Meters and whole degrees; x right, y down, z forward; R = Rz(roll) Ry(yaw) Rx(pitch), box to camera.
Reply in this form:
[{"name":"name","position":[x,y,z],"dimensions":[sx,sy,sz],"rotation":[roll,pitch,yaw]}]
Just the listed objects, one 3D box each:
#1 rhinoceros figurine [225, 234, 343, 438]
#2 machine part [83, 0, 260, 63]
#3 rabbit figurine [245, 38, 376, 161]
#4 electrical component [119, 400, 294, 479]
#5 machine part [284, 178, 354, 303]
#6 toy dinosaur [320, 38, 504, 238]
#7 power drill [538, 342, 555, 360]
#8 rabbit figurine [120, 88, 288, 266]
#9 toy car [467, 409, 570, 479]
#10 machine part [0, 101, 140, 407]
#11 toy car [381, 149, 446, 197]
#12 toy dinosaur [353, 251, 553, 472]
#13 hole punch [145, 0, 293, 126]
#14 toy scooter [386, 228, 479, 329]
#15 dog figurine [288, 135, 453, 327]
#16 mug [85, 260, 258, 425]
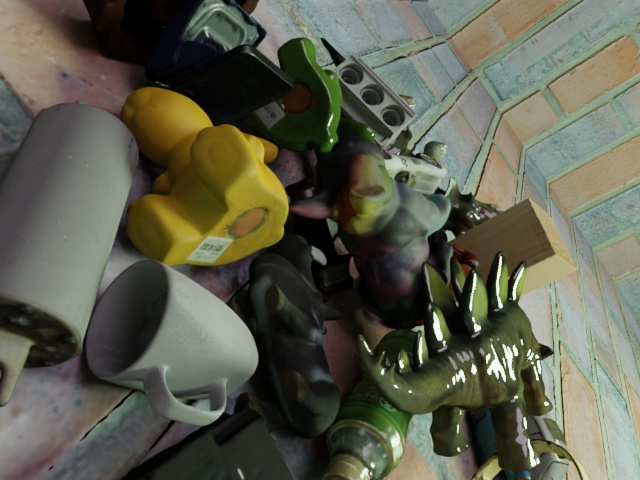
[{"name":"rhinoceros figurine","position":[-0.023,0.077,0.484],"dimensions":[0.112,0.073,0.190],"rotation":[23,44,-42]},{"name":"machine part","position":[-0.141,-0.244,0.525],"dimensions":[0.179,0.179,0.056],"rotation":[-16,75,-59]},{"name":"rabbit figurine","position":[-0.005,-0.163,0.691],"dimensions":[0.159,0.121,0.170],"rotation":[41,12,2]},{"name":"electrical component","position":[-0.069,0.181,0.336],"dimensions":[0.115,0.058,0.134],"rotation":[58,30,6]},{"name":"machine part","position":[-0.001,-0.002,0.617],"dimensions":[0.084,0.039,0.138],"rotation":[-21,93,-51]},{"name":"toy dinosaur","position":[0.115,-0.128,0.848],"dimensions":[0.404,0.131,0.192],"rotation":[40,33,-16]},{"name":"power drill","position":[0.341,0.119,0.969],"dimensions":[0.232,0.086,0.207],"rotation":[19,51,-45]},{"name":"rabbit figurine","position":[-0.102,-0.072,0.477],"dimensions":[0.173,0.122,0.162],"rotation":[47,23,20]},{"name":"toy car","position":[0.266,0.269,0.698],"dimensions":[0.109,0.103,0.162],"rotation":[30,41,-40]},{"name":"machine part","position":[-0.171,-0.010,0.347],"dimensions":[0.079,0.079,0.243],"rotation":[35,36,-33]},{"name":"toy car","position":[0.097,-0.078,0.707],"dimensions":[0.201,0.073,0.056],"rotation":[0,40,-44]},{"name":"toy dinosaur","position":[0.152,0.114,0.532],"dimensions":[0.471,0.105,0.198],"rotation":[-5,86,-62]},{"name":"hole punch","position":[-0.105,-0.180,0.544],"dimensions":[0.142,0.116,0.092],"rotation":[7,60,-69]},{"name":"toy scooter","position":[0.139,0.024,0.709],"dimensions":[0.075,0.135,0.184],"rotation":[35,36,-33]},{"name":"dog figurine","position":[0.056,-0.002,0.562],"dimensions":[0.219,0.109,0.191],"rotation":[10,80,-59]},{"name":"mug","position":[-0.089,0.077,0.373],"dimensions":[0.107,0.081,0.110],"rotation":[35,12,-46]}]
